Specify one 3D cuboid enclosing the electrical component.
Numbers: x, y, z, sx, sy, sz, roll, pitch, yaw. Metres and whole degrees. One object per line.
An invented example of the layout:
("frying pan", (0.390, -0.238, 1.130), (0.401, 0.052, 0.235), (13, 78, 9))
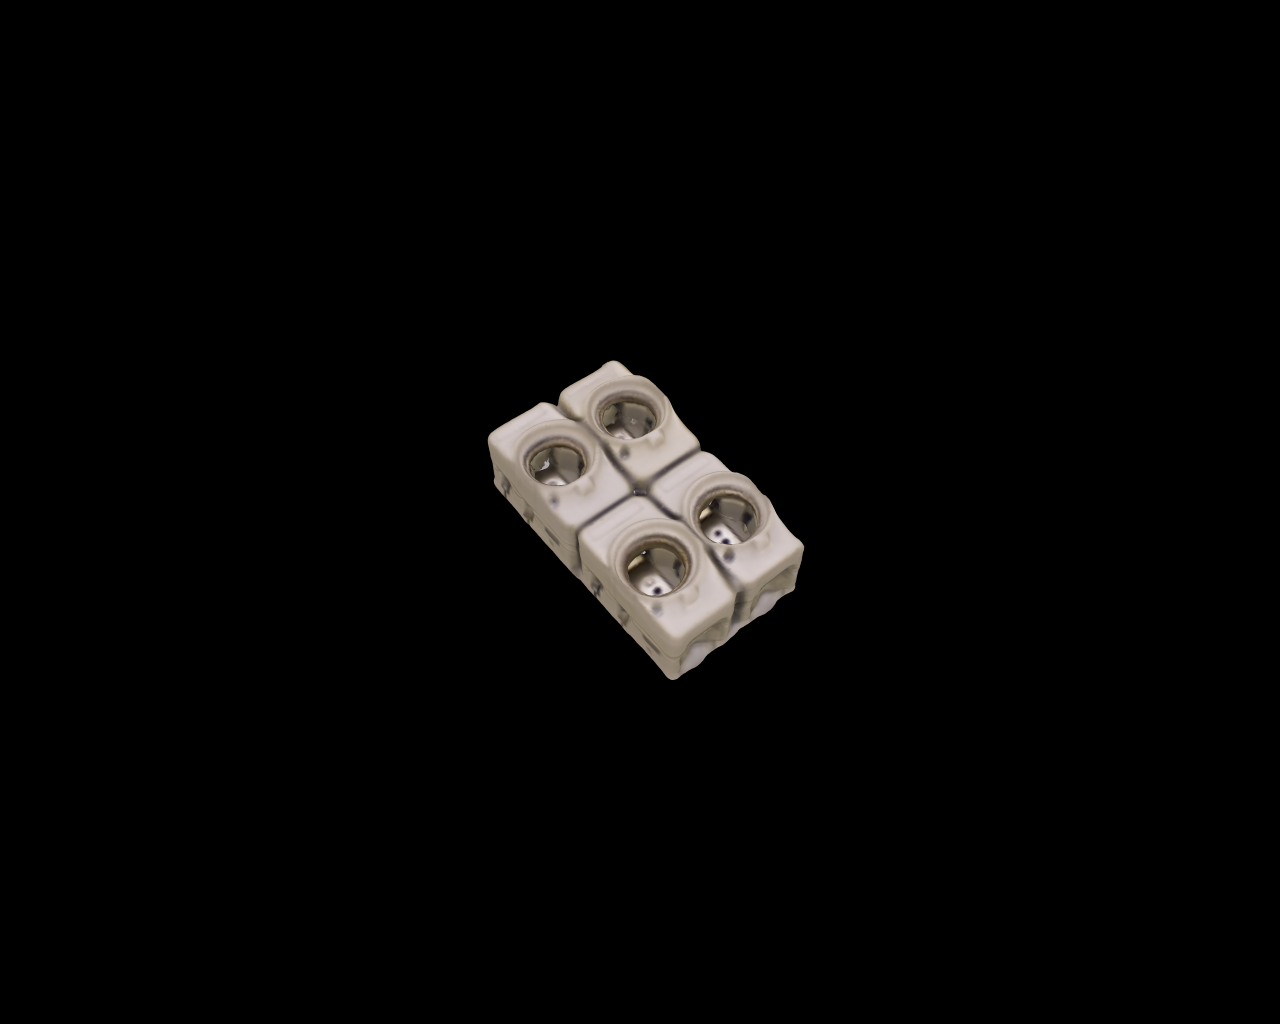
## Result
("electrical component", (0.001, -0.003, 0.650), (0.105, 0.186, 0.060), (-33, -28, -20))
